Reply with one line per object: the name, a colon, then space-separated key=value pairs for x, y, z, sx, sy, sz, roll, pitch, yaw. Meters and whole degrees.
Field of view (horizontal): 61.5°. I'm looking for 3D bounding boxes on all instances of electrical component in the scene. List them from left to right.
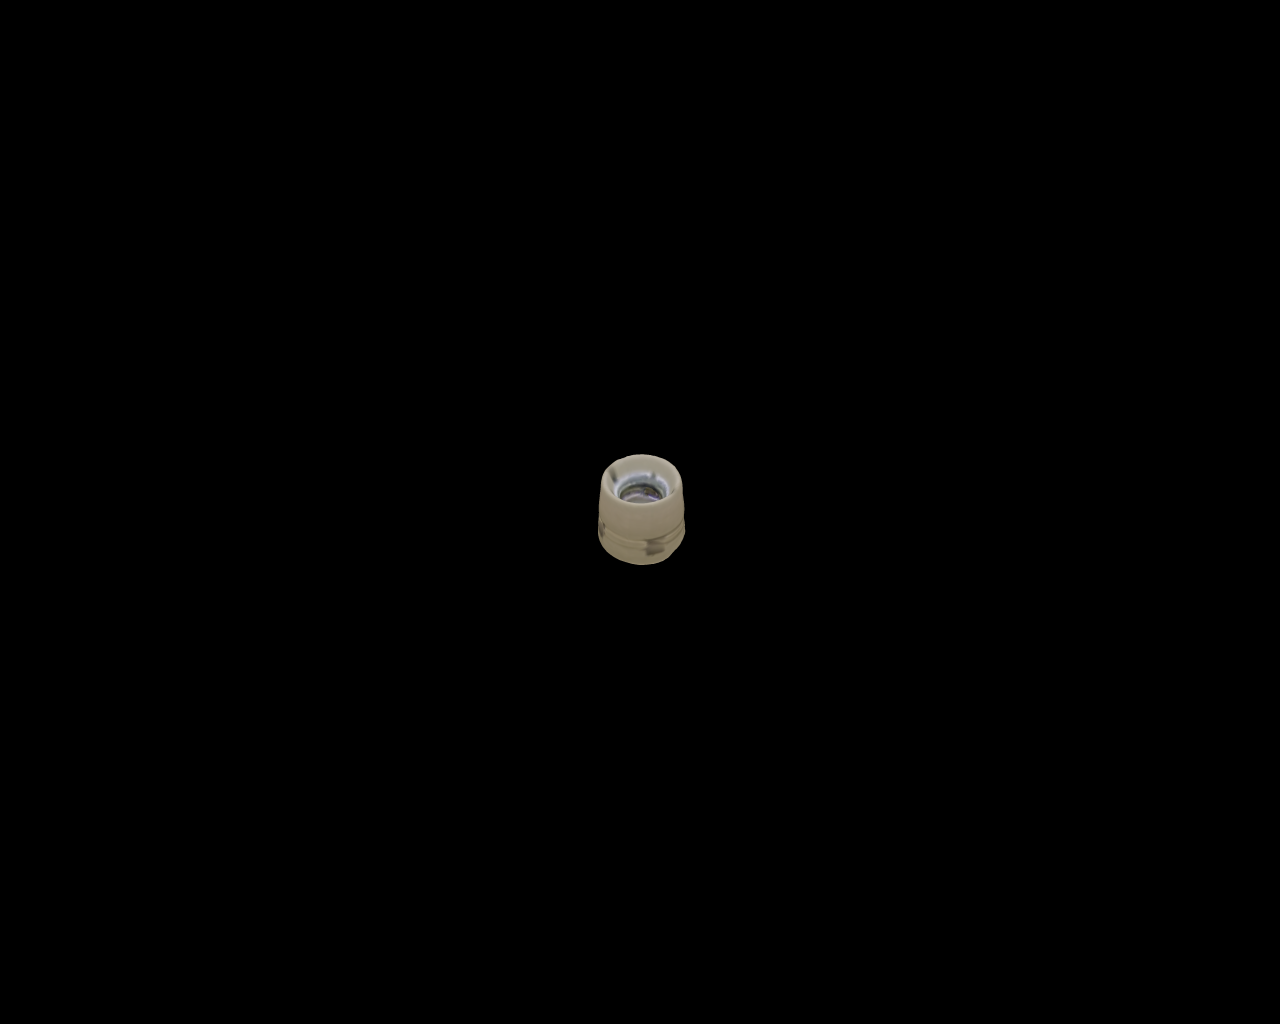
electrical component: x=0.001 y=-0.003 z=0.650 sx=0.055 sy=0.047 sz=0.055 roll=0 pitch=42 yaw=0
